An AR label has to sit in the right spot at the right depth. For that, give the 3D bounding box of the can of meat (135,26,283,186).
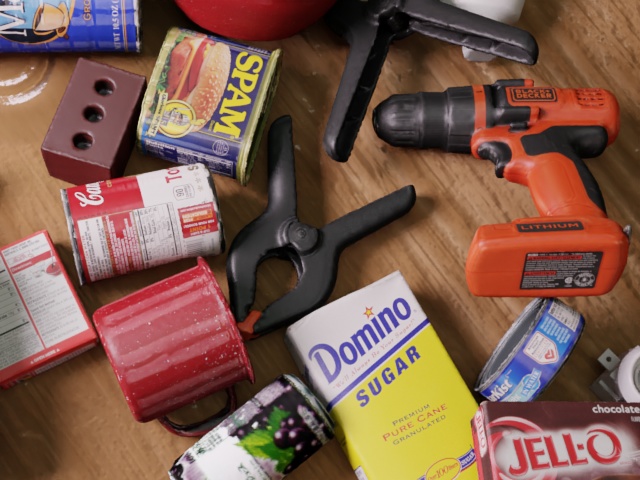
[{"bbox_3d":[-0.081,-0.100,0.781,0.084,0.057,0.102,15,70,1],"label":"can of meat"}]

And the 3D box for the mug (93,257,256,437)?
[{"bbox_3d":[-0.094,0.079,0.708,0.081,0.093,0.117,-23,114,-11],"label":"mug"}]

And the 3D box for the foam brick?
[{"bbox_3d":[-0.160,-0.080,0.767,0.053,0.051,0.078,17,70,-1],"label":"foam brick"}]

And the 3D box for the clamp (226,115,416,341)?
[{"bbox_3d":[-0.005,0.001,0.766,0.120,0.039,0.171,19,71,4],"label":"clamp"}]

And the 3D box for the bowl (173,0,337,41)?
[{"bbox_3d":[-0.054,-0.192,0.793,0.162,0.055,0.162,9,34,-6],"label":"bowl"}]

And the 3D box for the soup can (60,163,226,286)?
[{"bbox_3d":[-0.122,-0.012,0.739,0.102,0.068,0.068,-12,73,-12],"label":"soup can"}]

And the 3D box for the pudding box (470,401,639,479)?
[{"bbox_3d":[0.158,0.150,0.681,0.113,0.039,0.090,2,59,-11],"label":"pudding box"}]

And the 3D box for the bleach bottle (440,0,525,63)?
[{"bbox_3d":[0.110,-0.263,0.856,0.102,0.068,0.251,-1,74,-7],"label":"bleach bottle"}]

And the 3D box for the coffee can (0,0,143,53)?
[{"bbox_3d":[-0.200,-0.186,0.770,0.140,0.103,0.103,-2,72,-8],"label":"coffee can"}]

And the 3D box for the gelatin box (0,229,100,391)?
[{"bbox_3d":[-0.203,0.047,0.731,0.073,0.030,0.089,-26,77,-13],"label":"gelatin box"}]

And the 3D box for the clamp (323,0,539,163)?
[{"bbox_3d":[0.064,-0.168,0.797,0.165,0.036,0.210,-20,55,14],"label":"clamp"}]

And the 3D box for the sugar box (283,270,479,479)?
[{"bbox_3d":[0.056,0.118,0.729,0.093,0.048,0.176,-26,78,-14],"label":"sugar box"}]

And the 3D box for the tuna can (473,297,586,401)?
[{"bbox_3d":[0.144,0.078,0.732,0.034,0.086,0.086,36,71,4],"label":"tuna can"}]

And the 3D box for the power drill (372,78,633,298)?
[{"bbox_3d":[0.131,-0.044,0.752,0.184,0.057,0.187,-2,45,2],"label":"power drill"}]
